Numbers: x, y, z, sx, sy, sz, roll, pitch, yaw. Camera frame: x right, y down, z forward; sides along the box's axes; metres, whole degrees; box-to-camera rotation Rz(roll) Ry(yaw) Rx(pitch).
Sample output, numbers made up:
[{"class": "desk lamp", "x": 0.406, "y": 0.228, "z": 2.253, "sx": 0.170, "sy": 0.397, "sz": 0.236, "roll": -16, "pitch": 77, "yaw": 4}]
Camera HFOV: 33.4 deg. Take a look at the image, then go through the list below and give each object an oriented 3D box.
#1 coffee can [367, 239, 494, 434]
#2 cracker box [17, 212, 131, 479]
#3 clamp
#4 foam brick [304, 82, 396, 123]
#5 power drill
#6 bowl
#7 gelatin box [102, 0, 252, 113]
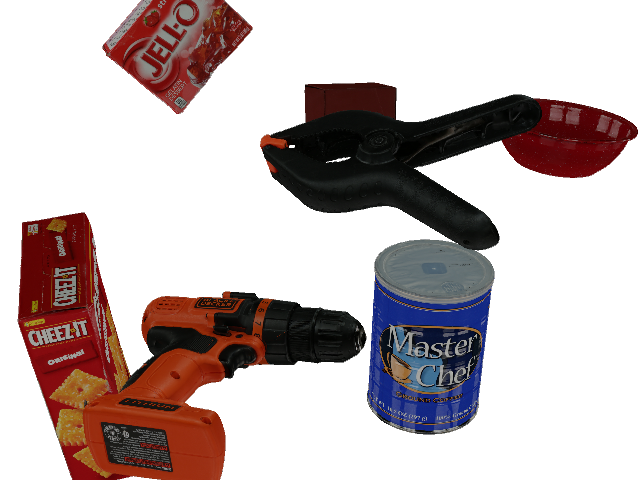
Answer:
[{"class": "coffee can", "x": 0.095, "y": 0.084, "z": 0.942, "sx": 0.103, "sy": 0.140, "sz": 0.103, "roll": 1, "pitch": 28, "yaw": -1}, {"class": "cracker box", "x": -0.233, "y": 0.105, "z": 1.038, "sx": 0.072, "sy": 0.214, "sz": 0.164, "roll": -11, "pitch": 35, "yaw": -7}, {"class": "clamp", "x": 0.042, "y": -0.040, "z": 0.635, "sx": 0.172, "sy": 0.039, "sz": 0.120, "roll": -3, "pitch": 38, "yaw": 20}, {"class": "foam brick", "x": 0.029, "y": -0.126, "z": 1.042, "sx": 0.078, "sy": 0.051, "sz": 0.053, "roll": -4, "pitch": 15, "yaw": -20}, {"class": "power drill", "x": -0.074, "y": 0.101, "z": 0.788, "sx": 0.185, "sy": 0.057, "sz": 0.187, "roll": 1, "pitch": 24, "yaw": 19}, {"class": "bowl", "x": 0.265, "y": -0.110, "z": 1.183, "sx": 0.162, "sy": 0.055, "sz": 0.162, "roll": 5, "pitch": 23, "yaw": -2}, {"class": "gelatin box", "x": -0.107, "y": -0.152, "z": 0.803, "sx": 0.073, "sy": 0.089, "sz": 0.030, "roll": 39, "pitch": 5, "yaw": -29}]
